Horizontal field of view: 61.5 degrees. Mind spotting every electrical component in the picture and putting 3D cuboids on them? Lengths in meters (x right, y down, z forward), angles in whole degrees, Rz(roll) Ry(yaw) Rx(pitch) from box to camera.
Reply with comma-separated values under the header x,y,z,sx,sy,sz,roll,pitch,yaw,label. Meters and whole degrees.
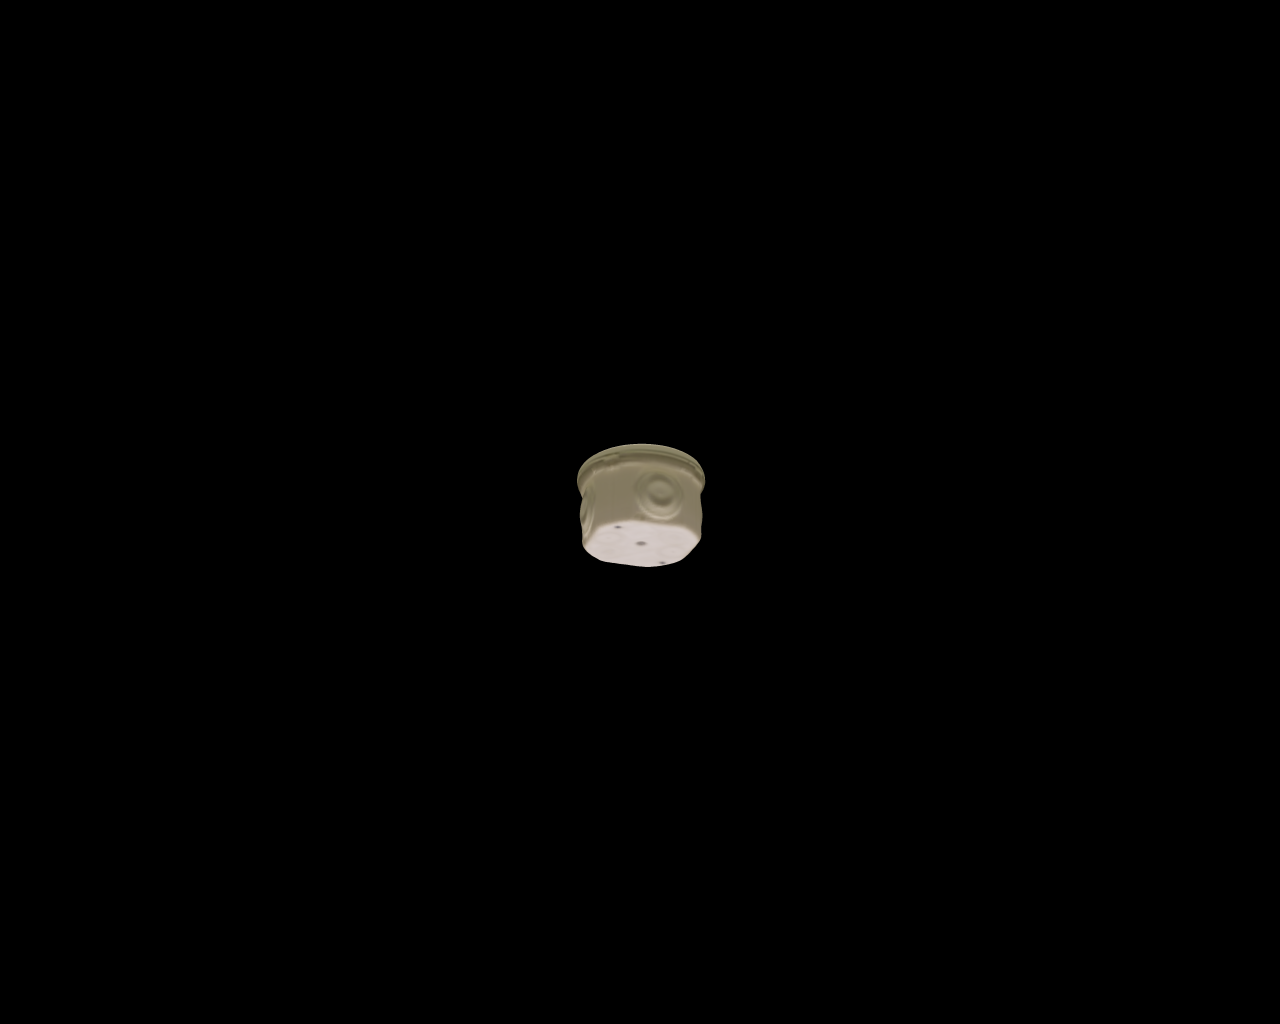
x,y,z,sx,sy,sz,roll,pitch,yaw,label
0.001,-0.003,0.650,0.080,0.051,0.080,0,-26,0,electrical component
